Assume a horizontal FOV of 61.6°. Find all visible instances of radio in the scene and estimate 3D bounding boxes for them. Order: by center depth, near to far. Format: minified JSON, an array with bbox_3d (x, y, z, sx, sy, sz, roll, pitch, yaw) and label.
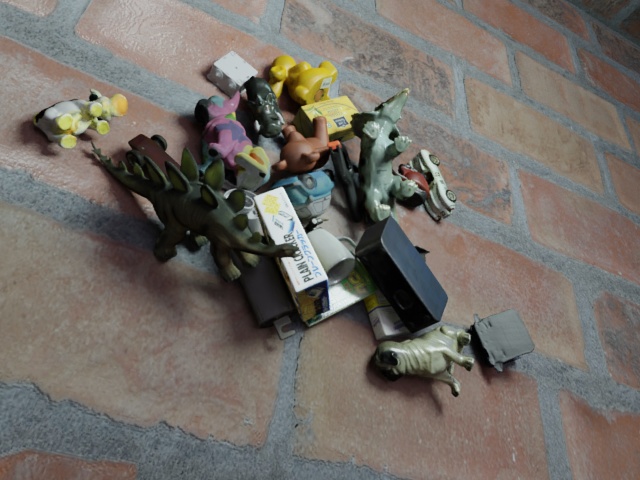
[{"bbox_3d":[0.174,0.074,1.130,0.229,0.073,0.131,53,30,-8],"label":"radio"}]

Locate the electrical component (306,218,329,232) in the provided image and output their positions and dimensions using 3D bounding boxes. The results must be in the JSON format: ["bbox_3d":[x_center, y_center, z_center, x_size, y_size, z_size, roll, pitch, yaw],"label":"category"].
[{"bbox_3d":[-0.002,-0.002,1.178,0.078,0.045,0.102,-19,73,-39],"label":"electrical component"}]

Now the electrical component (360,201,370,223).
[{"bbox_3d":[0.128,-0.077,1.321,0.063,0.021,0.094,14,55,-22],"label":"electrical component"}]

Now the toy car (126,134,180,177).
[{"bbox_3d":[-0.300,-0.129,1.079,0.202,0.053,0.089,42,47,-6],"label":"toy car"}]

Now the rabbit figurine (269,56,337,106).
[{"bbox_3d":[-0.068,-0.408,1.380,0.162,0.121,0.173,-30,64,-32],"label":"rabbit figurine"}]

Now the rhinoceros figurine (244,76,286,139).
[{"bbox_3d":[-0.126,-0.303,1.243,0.073,0.112,0.190,-17,55,-2],"label":"rhinoceros figurine"}]

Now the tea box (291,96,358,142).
[{"bbox_3d":[0.024,-0.299,1.373,0.169,0.068,0.098,-27,76,-41],"label":"tea box"}]

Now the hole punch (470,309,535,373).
[{"bbox_3d":[0.420,0.235,1.262,0.116,0.092,0.142,-16,70,-6],"label":"hole punch"}]

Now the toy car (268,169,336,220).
[{"bbox_3d":[-0.030,-0.096,1.197,0.161,0.109,0.102,-19,99,-50],"label":"toy car"}]

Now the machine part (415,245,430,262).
[{"bbox_3d":[0.220,0.071,1.269,0.084,0.039,0.139,27,52,-6],"label":"machine part"}]

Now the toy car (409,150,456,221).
[{"bbox_3d":[0.300,-0.147,1.434,0.056,0.073,0.202,0,61,-35],"label":"toy car"}]

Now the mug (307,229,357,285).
[{"bbox_3d":[0.021,0.023,1.110,0.109,0.080,0.107,-30,61,-19],"label":"mug"}]

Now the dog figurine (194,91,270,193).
[{"bbox_3d":[-0.189,-0.223,1.173,0.191,0.108,0.219,21,48,-20],"label":"dog figurine"}]

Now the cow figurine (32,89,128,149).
[{"bbox_3d":[-0.462,-0.244,1.047,0.098,0.068,0.167,24,42,25],"label":"cow figurine"}]

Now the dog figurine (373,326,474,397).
[{"bbox_3d":[0.208,0.227,1.131,0.191,0.121,0.172,16,18,-1],"label":"dog figurine"}]

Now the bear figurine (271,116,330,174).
[{"bbox_3d":[-0.044,-0.211,1.205,0.196,0.120,0.132,-19,94,-72],"label":"bear figurine"}]

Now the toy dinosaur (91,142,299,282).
[{"bbox_3d":[-0.243,-0.062,0.975,0.472,0.198,0.105,18,32,22],"label":"toy dinosaur"}]

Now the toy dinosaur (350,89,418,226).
[{"bbox_3d":[0.142,-0.153,1.264,0.131,0.192,0.404,0,94,-6],"label":"toy dinosaur"}]

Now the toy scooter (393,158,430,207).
[{"bbox_3d":[0.208,-0.172,1.397,0.184,0.075,0.135,25,52,-9],"label":"toy scooter"}]

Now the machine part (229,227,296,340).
[{"bbox_3d":[-0.113,0.079,1.039,0.079,0.079,0.243,-12,69,-36],"label":"machine part"}]
